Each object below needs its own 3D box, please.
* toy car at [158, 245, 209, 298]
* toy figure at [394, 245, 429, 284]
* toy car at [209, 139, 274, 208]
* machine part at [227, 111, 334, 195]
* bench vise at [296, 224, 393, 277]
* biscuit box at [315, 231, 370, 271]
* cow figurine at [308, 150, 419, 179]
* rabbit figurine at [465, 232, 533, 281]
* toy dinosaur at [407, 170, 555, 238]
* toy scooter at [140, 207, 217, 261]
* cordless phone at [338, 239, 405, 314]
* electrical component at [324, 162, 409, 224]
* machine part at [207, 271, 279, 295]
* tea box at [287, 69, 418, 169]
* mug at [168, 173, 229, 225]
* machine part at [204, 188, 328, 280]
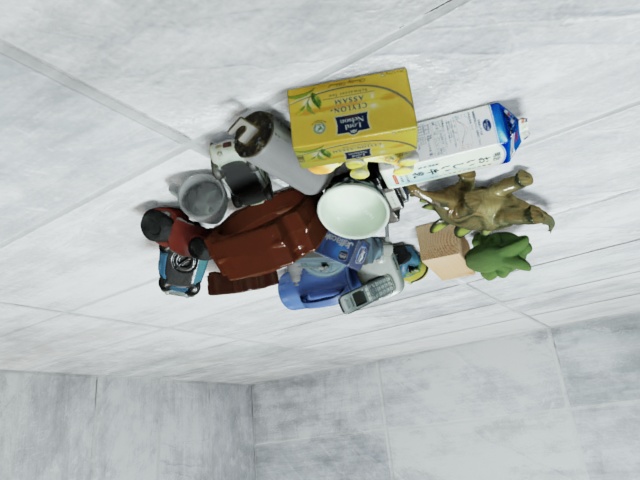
[{"bbox_3d":[-0.292,0.039,1.166,0.109,0.161,0.103,8,-162,-9],"label":"toy car"},{"bbox_3d":[0.236,0.065,1.417,0.089,0.082,0.180,-9,156,15],"label":"toy figure"},{"bbox_3d":[-0.130,-0.110,0.911,0.074,0.056,0.201,-13,160,3],"label":"toy car"},{"bbox_3d":[-0.052,-0.132,0.842,0.079,0.079,0.243,-18,154,28],"label":"machine part"},{"bbox_3d":[0.045,0.018,1.209,0.224,0.128,0.240,-14,180,-4],"label":"bench vise"},{"bbox_3d":[-0.002,-0.003,1.068,0.203,0.059,0.062,22,176,30],"label":"biscuit box"},{"bbox_3d":[0.062,-0.146,0.812,0.167,0.098,0.068,-2,165,4],"label":"cow figurine"},{"bbox_3d":[0.418,0.045,1.264,0.159,0.121,0.170,-5,-176,44],"label":"rabbit figurine"},{"bbox_3d":[0.347,-0.065,1.094,0.471,0.105,0.198,10,164,-23],"label":"toy dinosaur"},{"bbox_3d":[-0.249,-0.012,1.052,0.184,0.075,0.135,25,-164,21],"label":"toy scooter"},{"bbox_3d":[0.104,0.090,1.304,0.184,0.146,0.089,-23,-177,-31],"label":"cordless phone"},{"bbox_3d":[0.091,-0.080,0.980,0.134,0.058,0.114,-13,133,23],"label":"electrical component"},{"bbox_3d":[-0.194,0.098,1.351,0.179,0.056,0.179,-8,-179,0],"label":"machine part"},{"bbox_3d":[0.045,-0.167,0.750,0.170,0.098,0.068,-10,159,5],"label":"tea box"},{"bbox_3d":[-0.215,-0.068,0.970,0.110,0.081,0.107,13,167,5],"label":"mug"},{"bbox_3d":[-0.087,-0.016,0.966,0.202,0.087,0.201,-17,-161,24],"label":"machine part"}]
